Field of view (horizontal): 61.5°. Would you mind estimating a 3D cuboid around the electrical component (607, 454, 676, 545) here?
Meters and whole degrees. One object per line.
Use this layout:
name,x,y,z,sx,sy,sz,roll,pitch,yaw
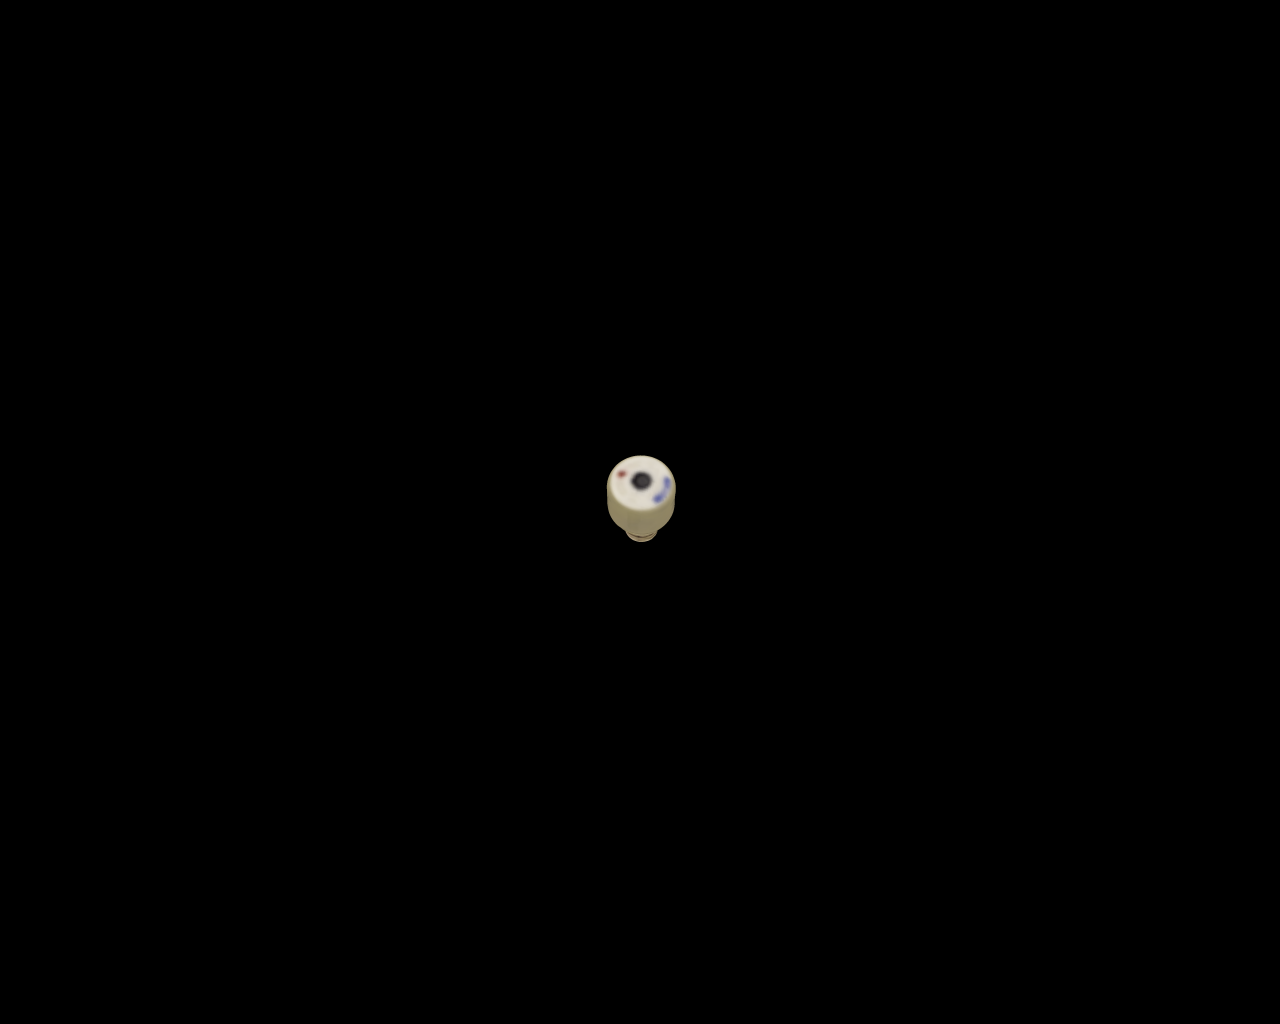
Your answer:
electrical component,0.001,-0.003,0.650,0.040,0.040,0.078,0,-28,0
